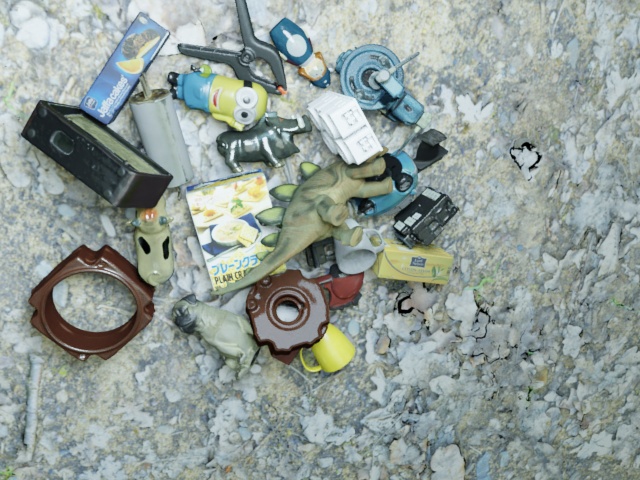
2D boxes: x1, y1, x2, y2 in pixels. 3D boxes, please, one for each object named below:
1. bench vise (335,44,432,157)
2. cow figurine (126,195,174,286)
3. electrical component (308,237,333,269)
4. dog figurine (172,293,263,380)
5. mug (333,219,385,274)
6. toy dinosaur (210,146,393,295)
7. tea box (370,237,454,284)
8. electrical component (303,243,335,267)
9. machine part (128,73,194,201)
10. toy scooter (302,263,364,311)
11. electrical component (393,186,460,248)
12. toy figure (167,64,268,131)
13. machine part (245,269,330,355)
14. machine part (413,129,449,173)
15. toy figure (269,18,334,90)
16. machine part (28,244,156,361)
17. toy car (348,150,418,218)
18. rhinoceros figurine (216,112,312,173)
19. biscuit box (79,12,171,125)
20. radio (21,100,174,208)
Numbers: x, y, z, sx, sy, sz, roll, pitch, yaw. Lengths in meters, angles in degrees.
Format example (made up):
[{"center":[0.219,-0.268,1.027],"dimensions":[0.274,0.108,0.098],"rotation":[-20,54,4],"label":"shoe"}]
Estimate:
[{"center":[0.124,-0.277,1.002],"dimensions":[0.129,0.241,0.223],"rotation":[-42,98,7],"label":"bench vise"},{"center":[-0.324,-0.004,1.035],"dimensions":[0.085,0.127,0.194],"rotation":[-5,113,-16],"label":"cow figurine"},{"center":[-0.002,-0.003,1.125],"dimensions":[0.048,0.075,0.119],"rotation":[-15,86,-8],"label":"electrical component"},{"center":[-0.223,0.202,1.168],"dimensions":[0.191,0.121,0.172],"rotation":[25,140,12],"label":"dog figurine"},{"center":[0.076,0.002,1.144],"dimensions":[0.110,0.107,0.080],"rotation":[-22,141,2],"label":"mug"},{"center":[-0.011,-0.050,1.015],"dimensions":[0.471,0.199,0.104],"rotation":[-48,132,-32],"label":"toy dinosaur"},{"center":[0.198,0.045,1.201],"dimensions":[0.170,0.098,0.068],"rotation":[8,107,-15],"label":"tea box"},{"center":[-0.010,0.028,1.183],"dimensions":[0.094,0.021,0.063],"rotation":[-12,112,-10],"label":"electrical component"},{"center":[-0.290,-0.185,0.989],"dimensions":[0.079,0.079,0.242],"rotation":[-16,124,-8],"label":"machine part"},{"center":[0.019,0.126,1.186],"dimensions":[0.184,0.075,0.135],"rotation":[-16,95,-7],"label":"toy scooter"},{"center":[0.222,-0.046,1.165],"dimensions":[0.134,0.115,0.058],"rotation":[-45,109,4],"label":"electrical component"},{"center":[-0.186,-0.271,0.993],"dimensions":[0.180,0.089,0.082],"rotation":[15,141,3],"label":"toy figure"},{"center":[-0.065,0.145,1.094],"dimensions":[0.179,0.056,0.179],"rotation":[3,70,-7],"label":"machine part"},{"center":[0.230,-0.186,1.120],"dimensions":[0.084,0.138,0.039],"rotation":[-27,72,0],"label":"machine part"},{"center":[-0.032,-0.349,1.027],"dimensions":[0.064,0.058,0.154],"rotation":[-30,120,31],"label":"toy figure"},{"center":[-0.450,0.127,1.072],"dimensions":[0.201,0.087,0.201],"rotation":[-41,115,2],"label":"machine part"},{"center":[0.146,-0.102,1.135],"dimensions":[0.161,0.109,0.102],"rotation":[-42,131,12],"label":"toy car"},{"center":[-0.107,-0.195,1.057],"dimensions":[0.190,0.073,0.112],"rotation":[-16,102,-7],"label":"rhinoceros figurine"},{"center":[-0.347,-0.303,0.958],"dimensions":[0.059,0.063,0.202],"rotation":[34,98,-21],"label":"biscuit box"},{"center":[-0.381,-0.146,0.923],"dimensions":[0.230,0.131,0.073],"rotation":[35,101,7],"label":"radio"}]
